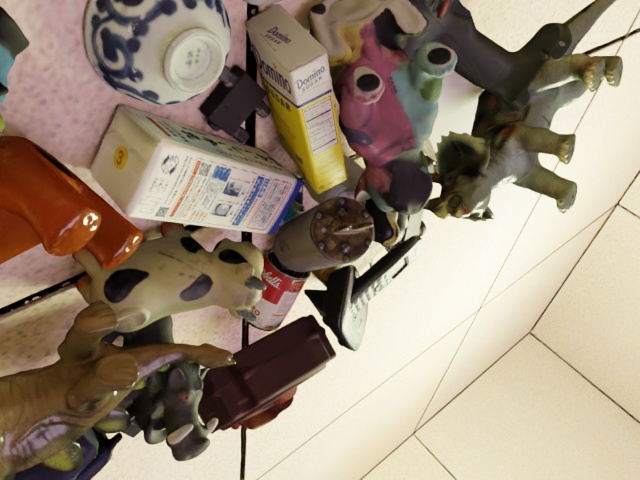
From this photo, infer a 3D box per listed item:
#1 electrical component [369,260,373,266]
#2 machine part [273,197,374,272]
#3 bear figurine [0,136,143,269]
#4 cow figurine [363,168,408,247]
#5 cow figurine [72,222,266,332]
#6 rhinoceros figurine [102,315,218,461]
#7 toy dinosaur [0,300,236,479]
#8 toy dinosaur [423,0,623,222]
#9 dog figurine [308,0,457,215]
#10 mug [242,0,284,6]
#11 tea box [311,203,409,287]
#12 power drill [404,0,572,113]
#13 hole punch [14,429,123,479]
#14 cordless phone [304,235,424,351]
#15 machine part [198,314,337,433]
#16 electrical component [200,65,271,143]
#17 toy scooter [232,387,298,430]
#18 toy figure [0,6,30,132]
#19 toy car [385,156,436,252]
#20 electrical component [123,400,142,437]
[{"bbox_3d":[0.047,0.043,0.910,0.102,0.045,0.078,-44,152,-5],"label":"electrical component"},{"bbox_3d":[-0.001,-0.002,0.665,0.079,0.079,0.243,-36,-173,-20],"label":"machine part"},{"bbox_3d":[-0.256,0.021,0.399,0.196,0.132,0.120,-49,171,-9],"label":"bear figurine"},{"bbox_3d":[0.091,-0.075,0.728,0.098,0.068,0.167,-148,-117,-84],"label":"cow figurine"},{"bbox_3d":[-0.144,0.042,0.574,0.195,0.127,0.085,-16,142,-39],"label":"cow figurine"},{"bbox_3d":[-0.181,0.159,0.615,0.112,0.190,0.073,-31,156,11],"label":"rhinoceros figurine"},{"bbox_3d":[-0.307,0.172,0.478,0.471,0.105,0.198,-11,144,-18],"label":"toy dinosaur"},{"bbox_3d":[0.269,-0.171,0.717,0.404,0.192,0.131,-62,143,-13],"label":"toy dinosaur"},{"bbox_3d":[0.063,-0.131,0.583,0.108,0.192,0.219,-24,151,-9],"label":"dog figurine"},{"bbox_3d":[-0.050,-0.233,0.406,0.109,0.081,0.107,-36,159,-28],"label":"mug"},{"bbox_3d":[0.051,-0.006,0.830,0.169,0.068,0.098,-41,150,-7],"label":"tea box"},{"bbox_3d":[0.166,-0.241,0.589,0.207,0.086,0.232,17,127,-16],"label":"power drill"},{"bbox_3d":[-0.314,0.234,0.608,0.142,0.116,0.092,-41,142,-11],"label":"hole punch"},{"bbox_3d":[0.080,0.071,0.800,0.184,0.089,0.146,-38,150,-6],"label":"cordless phone"},{"bbox_3d":[-0.088,0.207,0.825,0.201,0.087,0.201,-26,167,-35],"label":"machine part"},{"bbox_3d":[-0.088,-0.135,0.534,0.063,0.021,0.094,-48,152,4],"label":"electrical component"},{"bbox_3d":[-0.103,0.291,0.994,0.135,0.075,0.183,-23,148,-34],"label":"toy scooter"},{"bbox_3d":[-0.257,-0.076,0.326,0.180,0.082,0.089,-45,149,-8],"label":"toy figure"},{"bbox_3d":[0.152,-0.057,0.918,0.089,0.053,0.201,-39,148,-35],"label":"toy car"},{"bbox_3d":[-0.255,0.215,0.694,0.119,0.075,0.047,-43,150,-16],"label":"electrical component"}]
